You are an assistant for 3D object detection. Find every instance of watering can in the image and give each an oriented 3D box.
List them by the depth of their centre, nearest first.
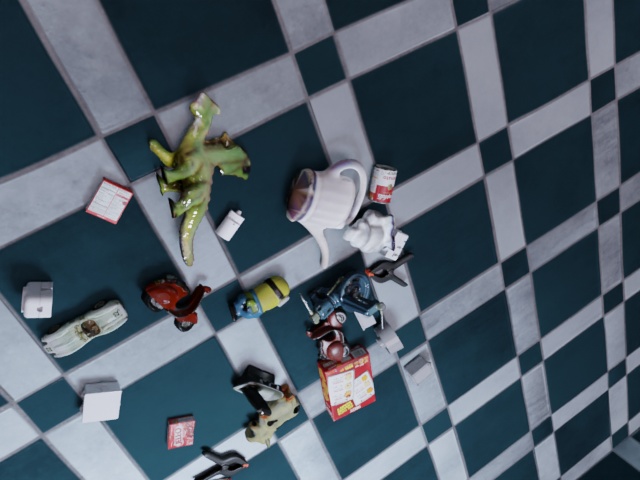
[{"bbox_3d":[0.004,-0.072,1.432,0.224,0.342,0.106,10,23,-33],"label":"watering can"}]

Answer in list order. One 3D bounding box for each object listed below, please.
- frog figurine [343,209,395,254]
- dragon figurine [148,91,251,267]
[{"bbox_3d":[0.133,-0.020,1.511,0.160,0.134,0.125,-8,40,-18],"label":"frog figurine"},{"bbox_3d":[-0.272,-0.154,1.257,0.245,0.402,0.123,-23,31,-27],"label":"dragon figurine"}]
